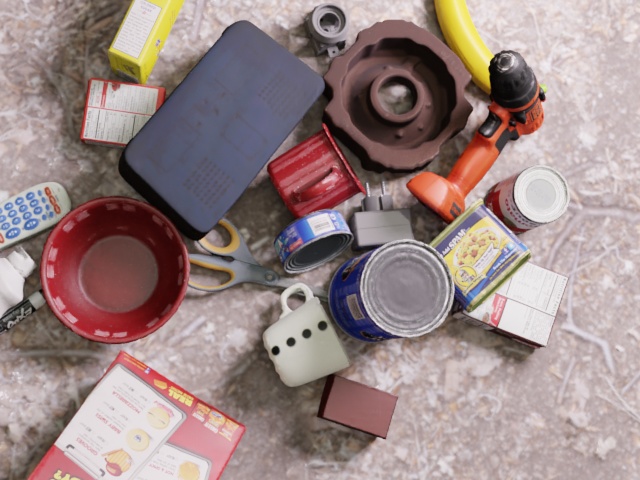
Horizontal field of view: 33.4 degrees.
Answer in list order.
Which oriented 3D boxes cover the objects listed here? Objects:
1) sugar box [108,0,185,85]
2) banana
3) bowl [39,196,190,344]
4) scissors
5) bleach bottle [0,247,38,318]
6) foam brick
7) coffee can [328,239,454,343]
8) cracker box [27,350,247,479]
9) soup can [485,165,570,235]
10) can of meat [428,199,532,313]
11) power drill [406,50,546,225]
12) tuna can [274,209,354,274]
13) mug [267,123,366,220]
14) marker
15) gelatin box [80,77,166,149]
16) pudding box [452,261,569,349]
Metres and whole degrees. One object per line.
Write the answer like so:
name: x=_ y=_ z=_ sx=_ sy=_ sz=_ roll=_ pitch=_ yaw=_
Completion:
sugar box: x=-0.182 y=-0.268 z=1.206 sx=0.048 sy=0.093 sz=0.176 roll=26 pitch=81 yaw=-3
banana: x=0.186 y=-0.236 z=1.275 sx=0.069 sy=0.037 sz=0.198 roll=-37 pitch=90 yaw=-33
bowl: x=-0.224 y=0.035 z=1.180 sx=0.162 sy=0.055 sz=0.162 roll=1 pitch=83 yaw=-5
scissors: x=-0.065 y=0.024 z=1.221 sx=0.201 sy=0.016 sz=0.096 roll=3 pitch=79 yaw=-10
bleach bottle: x=-0.403 y=0.104 z=1.135 sx=0.250 sy=0.068 sz=0.103 roll=-42 pitch=51 yaw=-11
foam brick: x=0.041 y=0.186 z=1.193 sx=0.078 sy=0.053 sz=0.051 roll=19 pitch=81 yaw=-3
coffee can: x=0.074 y=0.058 z=1.164 sx=0.102 sy=0.140 sz=0.103 roll=2 pitch=82 yaw=-13
cracker box: x=-0.195 y=0.240 z=1.098 sx=0.164 sy=0.072 sz=0.213 roll=32 pitch=43 yaw=-2
soup can: x=0.236 y=-0.045 z=1.219 sx=0.068 sy=0.102 sz=0.068 roll=1 pitch=84 yaw=-9
can of meat: x=0.173 y=0.019 z=1.192 sx=0.102 sy=0.057 sz=0.084 roll=-43 pitch=74 yaw=-1
power drill: x=0.177 y=-0.111 z=1.188 sx=0.057 sy=0.184 sz=0.187 roll=40 pitch=91 yaw=24
tuna can: x=-0.008 y=0.001 z=1.193 sx=0.086 sy=0.086 sz=0.034 roll=-23 pitch=70 yaw=-9
mug: x=-0.005 y=-0.067 z=1.187 sx=0.081 sy=0.117 sz=0.093 roll=-31 pitch=107 yaw=5
marker: x=-0.334 y=0.081 z=1.181 sx=0.121 sy=0.020 sz=0.020 roll=-36 pitch=88 yaw=-10
gelatin box: x=-0.224 y=-0.141 z=1.217 sx=0.089 sy=0.030 sz=0.073 roll=7 pitch=83 yaw=-5
pudding box: x=0.221 y=0.065 z=1.236 sx=0.113 sy=0.039 sz=0.090 roll=21 pitch=80 yaw=-5
